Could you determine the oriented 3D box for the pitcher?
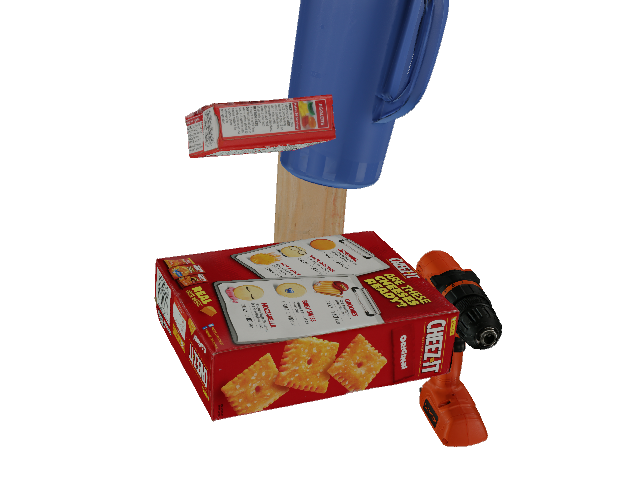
[{"bbox_3d":[0.038,-0.177,1.085,0.145,0.243,0.149,11,18,-1],"label":"pitcher"}]

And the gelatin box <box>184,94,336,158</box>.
[{"bbox_3d":[-0.039,-0.070,0.656,0.073,0.030,0.089,-7,3,-17],"label":"gelatin box"}]

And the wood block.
[{"bbox_3d":[-0.013,-0.036,1.372,0.090,0.206,0.091,5,26,0],"label":"wood block"}]

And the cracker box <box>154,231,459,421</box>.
[{"bbox_3d":[-0.017,0.066,0.907,0.213,0.072,0.164,-7,28,-23],"label":"cracker box"}]

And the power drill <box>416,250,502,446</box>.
[{"bbox_3d":[0.148,0.123,1.143,0.057,0.188,0.184,-5,23,-9],"label":"power drill"}]
